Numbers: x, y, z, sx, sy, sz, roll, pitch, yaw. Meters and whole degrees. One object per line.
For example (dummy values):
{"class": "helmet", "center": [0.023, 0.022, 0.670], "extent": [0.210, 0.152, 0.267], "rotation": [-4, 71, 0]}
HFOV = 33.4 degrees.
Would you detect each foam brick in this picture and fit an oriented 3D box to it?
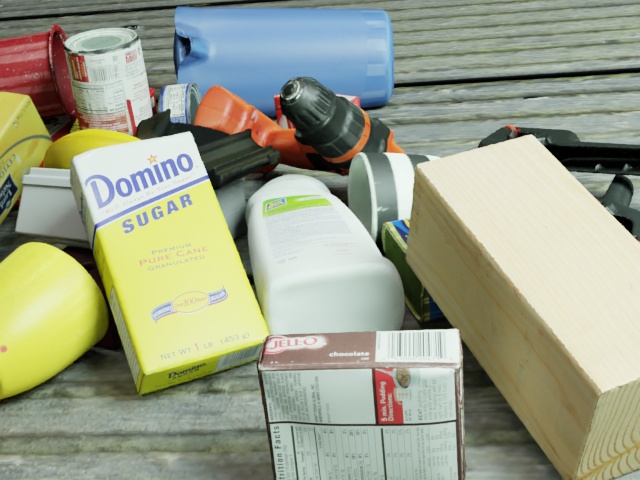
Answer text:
{"class": "foam brick", "center": [-0.172, 0.042, 0.806], "extent": [0.078, 0.051, 0.052], "rotation": [8, 29, 27]}

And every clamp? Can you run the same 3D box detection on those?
{"class": "clamp", "center": [0.209, -0.013, 0.856], "extent": [0.120, 0.039, 0.171], "rotation": [-11, 19, 5]}
{"class": "clamp", "center": [0.203, -0.075, 0.946], "extent": [0.164, 0.036, 0.210], "rotation": [-5, 14, 5]}

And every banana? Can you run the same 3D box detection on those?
{"class": "banana", "center": [-0.198, -0.065, 0.913], "extent": [0.198, 0.069, 0.037], "rotation": [-1, 60, 52]}

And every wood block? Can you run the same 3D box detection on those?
{"class": "wood block", "center": [0.140, 0.036, 0.648], "extent": [0.090, 0.090, 0.206], "rotation": [-15, 44, -18]}

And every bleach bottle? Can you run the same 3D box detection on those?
{"class": "bleach bottle", "center": [-0.006, 0.001, 0.846], "extent": [0.102, 0.068, 0.251], "rotation": [-6, 23, -4]}

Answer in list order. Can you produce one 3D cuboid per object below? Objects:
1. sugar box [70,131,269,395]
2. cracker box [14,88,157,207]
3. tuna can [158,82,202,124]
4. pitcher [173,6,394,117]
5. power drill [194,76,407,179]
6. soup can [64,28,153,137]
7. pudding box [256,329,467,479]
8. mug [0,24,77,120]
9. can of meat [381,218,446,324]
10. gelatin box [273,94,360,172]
{"class": "sugar box", "center": [-0.108, 0.011, 0.750], "extent": [0.093, 0.048, 0.176], "rotation": [-14, 68, -22]}
{"class": "cracker box", "center": [-0.288, -0.095, 1.093], "extent": [0.214, 0.072, 0.164], "rotation": [0, 28, 10]}
{"class": "tuna can", "center": [-0.139, -0.117, 1.089], "extent": [0.034, 0.086, 0.086], "rotation": [-5, 26, 5]}
{"class": "pitcher", "center": [-0.042, -0.199, 1.210], "extent": [0.243, 0.145, 0.149], "rotation": [-2, 38, -1]}
{"class": "power drill", "center": [-0.024, -0.096, 0.956], "extent": [0.188, 0.184, 0.057], "rotation": [14, 75, 41]}
{"class": "soup can", "center": [-0.188, -0.132, 0.960], "extent": [0.068, 0.102, 0.068], "rotation": [-4, 28, 2]}
{"class": "pudding box", "center": [0.025, 0.098, 0.604], "extent": [0.113, 0.090, 0.039], "rotation": [-1, 28, 8]}
{"class": "mug", "center": [-0.287, -0.165, 1.047], "extent": [0.081, 0.093, 0.117], "rotation": [-8, 42, 2]}
{"class": "can of meat", "center": [0.100, 0.015, 0.799], "extent": [0.084, 0.057, 0.102], "rotation": [-12, 27, -9]}
{"class": "gelatin box", "center": [-0.001, -0.108, 1.054], "extent": [0.089, 0.073, 0.030], "rotation": [13, 32, 33]}
